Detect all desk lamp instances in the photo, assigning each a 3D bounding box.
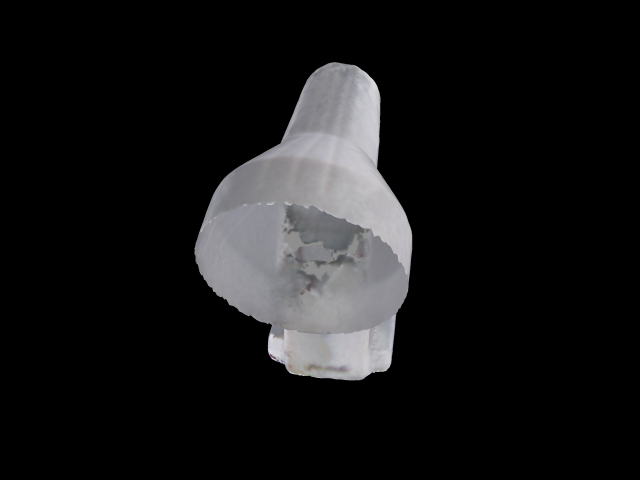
[{"bbox_3d":[0.004,0.001,0.400,0.117,0.214,0.203,6,36,8],"label":"desk lamp"}]
